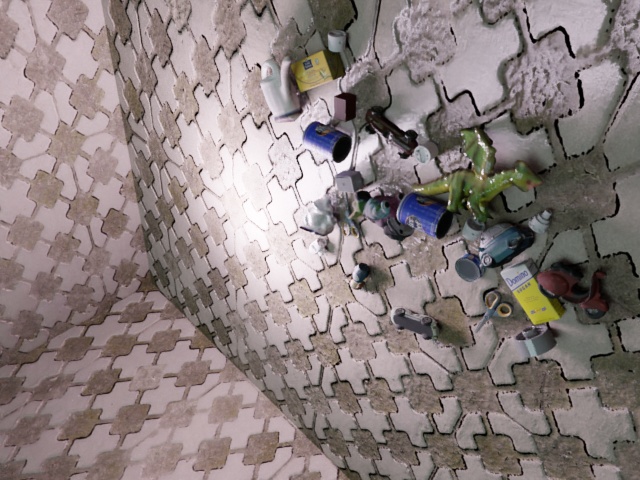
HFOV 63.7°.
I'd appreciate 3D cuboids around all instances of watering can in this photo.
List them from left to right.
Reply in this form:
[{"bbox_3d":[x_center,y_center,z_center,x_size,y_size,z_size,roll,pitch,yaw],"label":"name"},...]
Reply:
[{"bbox_3d":[-0.127,-0.505,1.740,0.104,0.222,0.350,-26,18,-13],"label":"watering can"}]

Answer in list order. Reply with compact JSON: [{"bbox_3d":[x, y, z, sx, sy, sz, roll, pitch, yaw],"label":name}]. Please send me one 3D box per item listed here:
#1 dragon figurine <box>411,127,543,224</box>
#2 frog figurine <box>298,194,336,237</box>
[{"bbox_3d":[0.407,-0.187,1.404,0.123,0.239,0.415,-6,24,-37],"label":"dragon figurine"},{"bbox_3d":[0.006,-0.098,1.949,0.122,0.159,0.139,16,6,-41],"label":"frog figurine"}]
